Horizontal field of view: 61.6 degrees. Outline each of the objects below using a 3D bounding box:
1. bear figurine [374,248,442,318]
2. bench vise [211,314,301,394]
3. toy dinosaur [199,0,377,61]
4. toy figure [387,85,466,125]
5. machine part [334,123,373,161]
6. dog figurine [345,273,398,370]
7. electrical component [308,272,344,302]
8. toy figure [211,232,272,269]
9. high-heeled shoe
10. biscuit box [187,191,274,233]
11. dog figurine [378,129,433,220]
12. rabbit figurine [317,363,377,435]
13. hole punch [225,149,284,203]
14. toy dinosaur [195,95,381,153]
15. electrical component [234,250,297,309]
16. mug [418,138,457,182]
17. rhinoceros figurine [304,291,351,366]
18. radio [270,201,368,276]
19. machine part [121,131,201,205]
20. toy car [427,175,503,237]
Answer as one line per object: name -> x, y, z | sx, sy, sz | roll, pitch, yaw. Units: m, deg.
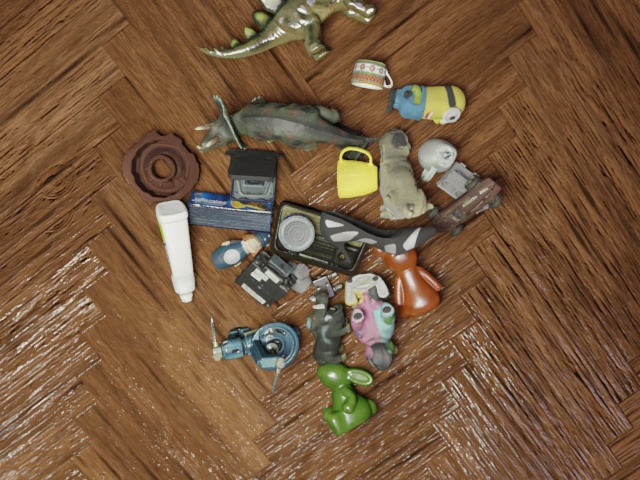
bear figurine -> 0.214, 0.086, 1.313 | 0.120, 0.132, 0.196 | -27, 81, 3
bench vise -> -0.142, 0.257, 1.271 | 0.224, 0.241, 0.128 | 3, 97, -17
toy dinosaur -> -0.039, -0.504, 1.203 | 0.471, 0.105, 0.198 | -34, 91, -4
toy figure -> 0.247, -0.320, 1.246 | 0.180, 0.082, 0.089 | 9, 102, 0
machine part -> 0.051, -0.243, 1.279 | 0.139, 0.039, 0.084 | 35, 103, -8
dog figurine -> 0.134, 0.211, 1.330 | 0.108, 0.192, 0.219 | -15, 133, 2
electrical component -> 0.008, 0.118, 1.347 | 0.094, 0.021, 0.063 | -24, 99, 4
toy figure -> -0.188, 0.022, 1.313 | 0.154, 0.058, 0.064 | -26, 138, 2
high-heeled shoe -> 0.127, -0.034, 1.213 | 0.249, 0.086, 0.145 | -19, 110, 11
biscuit box -> -0.213, -0.067, 1.285 | 0.203, 0.059, 0.062 | 7, 126, -2
dog figurine -> 0.182, -0.153, 1.233 | 0.121, 0.172, 0.190 | -14, 107, -9
rabbit figurine -> 0.062, 0.378, 1.350 | 0.159, 0.121, 0.170 | -25, 84, 0
hole punch -> -0.156, -0.151, 1.265 | 0.142, 0.116, 0.092 | 2, 136, 1
toy dinosaur -> -0.081, -0.250, 1.178 | 0.405, 0.192, 0.131 | 5, 108, 17
electrical component -> -0.126, 0.091, 1.293 | 0.115, 0.058, 0.134 | 41, 133, -9
mug -> 0.272, -0.188, 1.255 | 0.081, 0.107, 0.109 | 34, 96, -5
rhinoceros figurine -> 0.018, 0.217, 1.330 | 0.112, 0.073, 0.190 | -1, 107, -1
radio -> -0.003, -0.004, 1.300 | 0.230, 0.073, 0.131 | 17, 99, -3
machine part -> -0.373, -0.169, 1.277 | 0.179, 0.056, 0.179 | 0, 100, -2
toy car -> 0.335, -0.074, 1.251 | 0.089, 0.053, 0.202 | 39, 140, -8
